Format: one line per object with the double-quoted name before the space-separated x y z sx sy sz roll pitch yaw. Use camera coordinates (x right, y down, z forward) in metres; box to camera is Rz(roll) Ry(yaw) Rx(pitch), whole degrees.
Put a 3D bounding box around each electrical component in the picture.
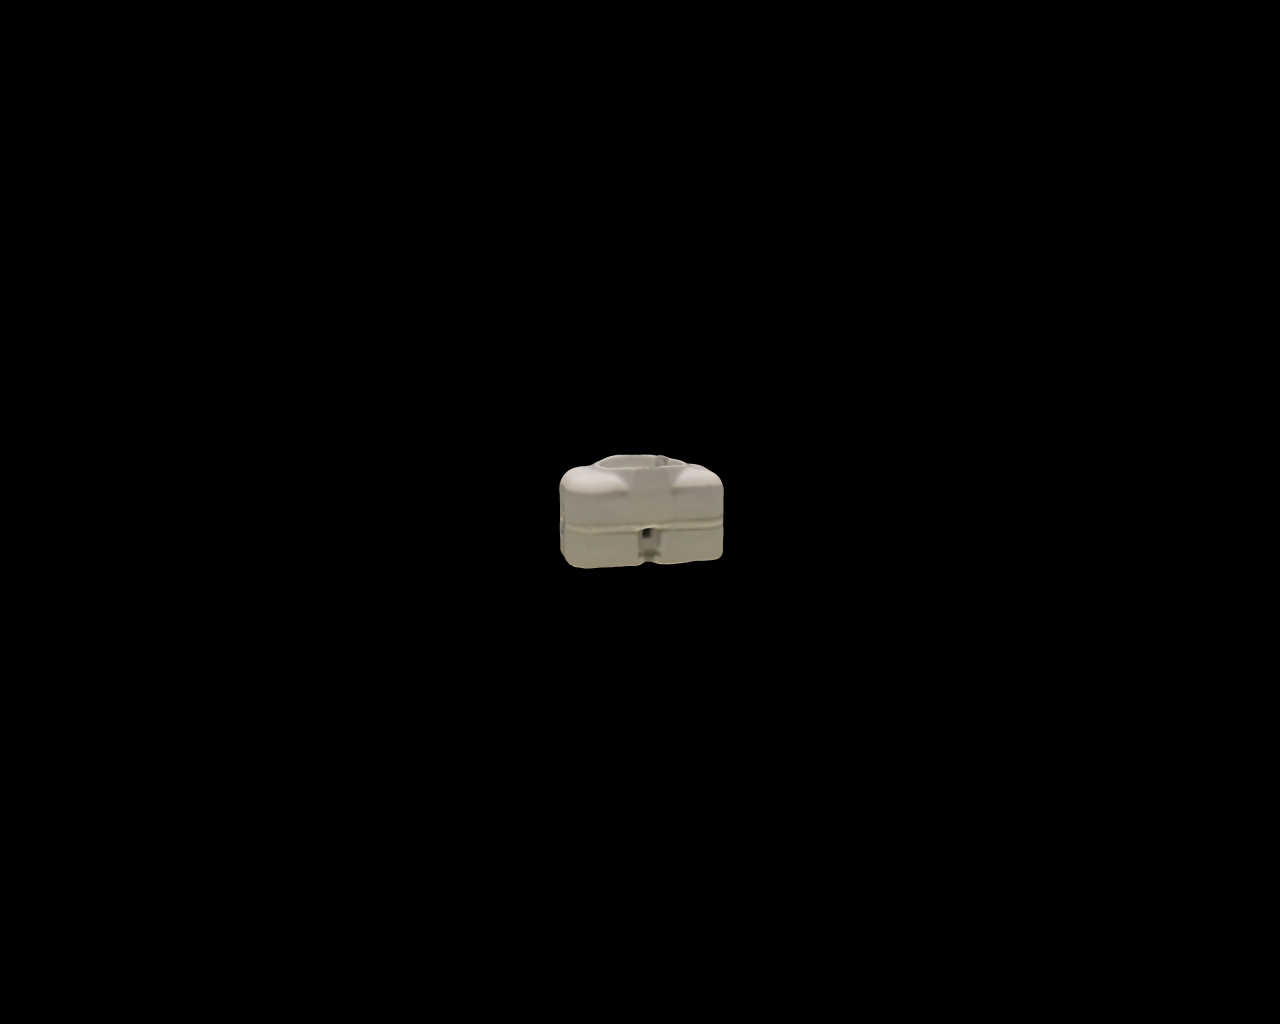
"electrical component" 0.001 -0.003 0.650 0.095 0.059 0.054 -2 12 -12
